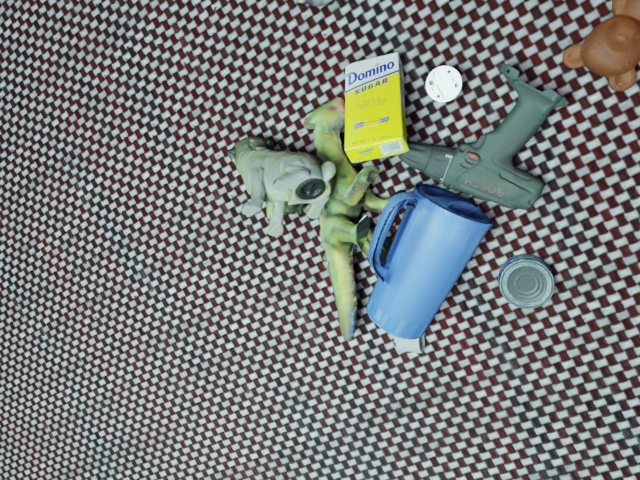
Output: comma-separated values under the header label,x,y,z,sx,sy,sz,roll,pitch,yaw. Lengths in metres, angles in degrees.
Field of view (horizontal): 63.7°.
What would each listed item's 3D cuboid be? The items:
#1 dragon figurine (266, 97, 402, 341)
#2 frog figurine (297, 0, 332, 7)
label,x,y,z,sx,sy,sz,roll,pitch,yaw
dragon figurine,0.003,-0.046,0.917,0.244,0.122,0.406,22,105,32
frog figurine,0.011,-0.464,0.835,0.161,0.120,0.138,-42,75,-15
